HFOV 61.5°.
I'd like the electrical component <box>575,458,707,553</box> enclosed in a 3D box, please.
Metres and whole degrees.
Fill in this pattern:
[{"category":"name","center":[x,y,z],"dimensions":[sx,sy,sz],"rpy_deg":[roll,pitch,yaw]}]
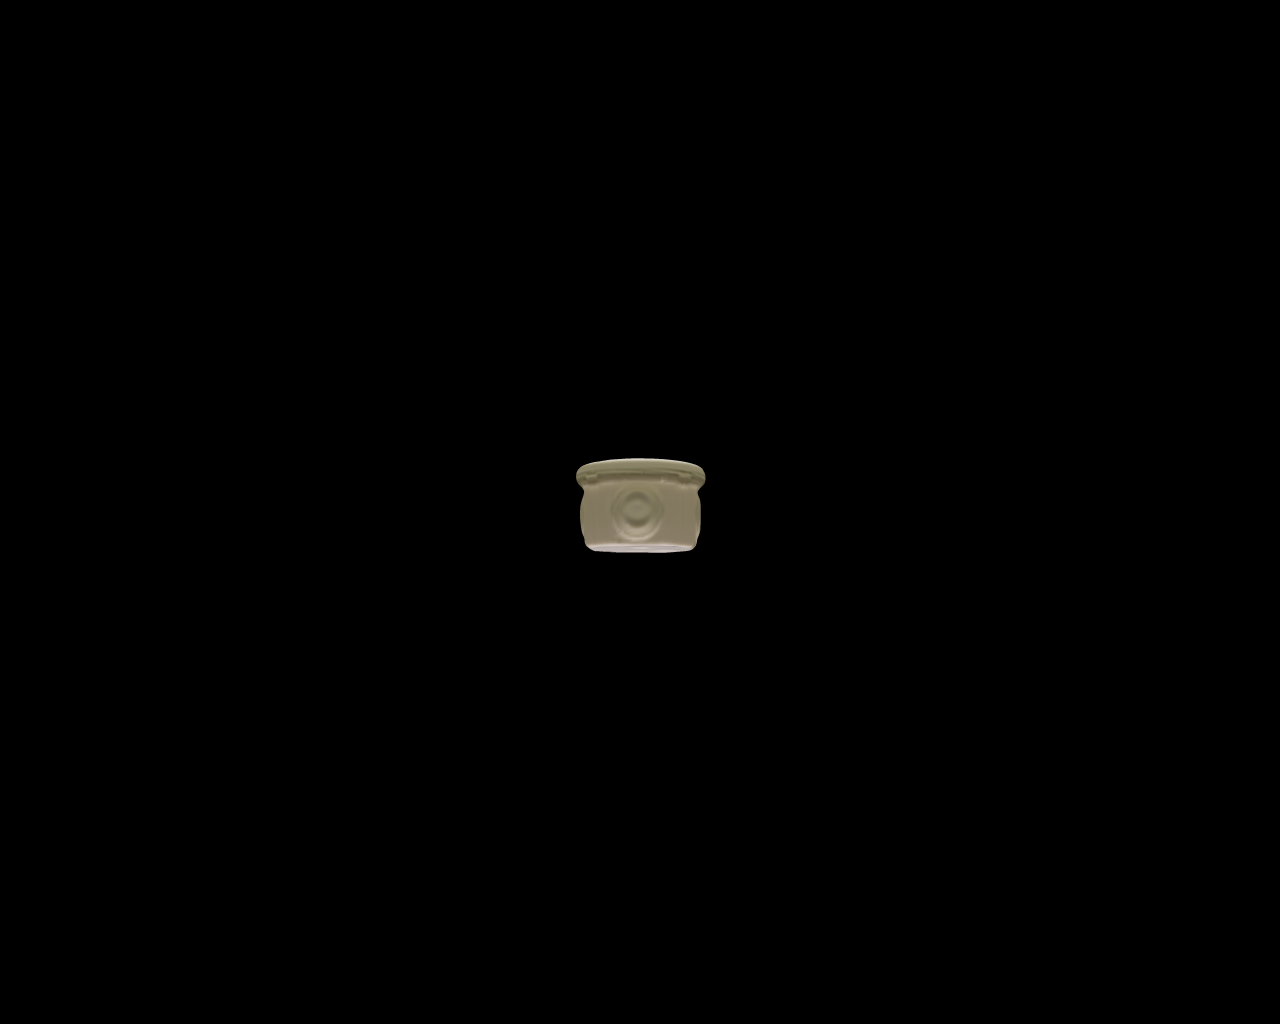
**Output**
[{"category":"electrical component","center":[0.001,-0.003,0.650],"dimensions":[0.080,0.051,0.080],"rpy_deg":[0,-7,0]}]
